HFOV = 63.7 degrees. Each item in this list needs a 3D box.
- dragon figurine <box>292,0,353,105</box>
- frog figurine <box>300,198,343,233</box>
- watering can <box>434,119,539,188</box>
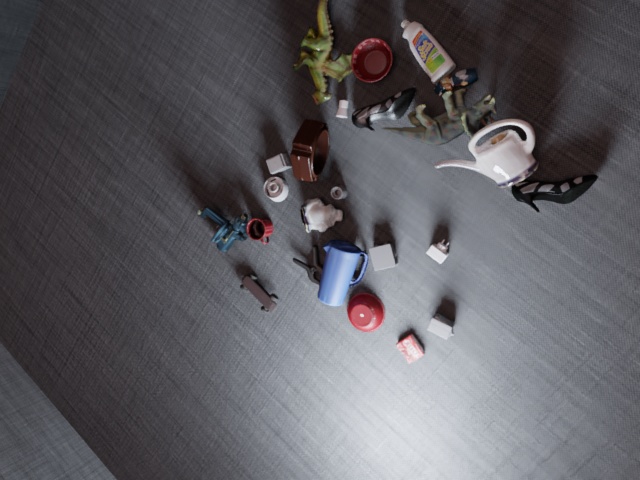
[{"bbox_3d":[0.040,-0.722,1.980,0.243,0.124,0.405,24,107,2],"label":"dragon figurine"},{"bbox_3d":[0.006,-0.103,2.050,0.160,0.121,0.138,-13,80,-11],"label":"frog figurine"},{"bbox_3d":[0.578,-0.269,1.742,0.223,0.106,0.343,48,133,-12],"label":"watering can"}]
